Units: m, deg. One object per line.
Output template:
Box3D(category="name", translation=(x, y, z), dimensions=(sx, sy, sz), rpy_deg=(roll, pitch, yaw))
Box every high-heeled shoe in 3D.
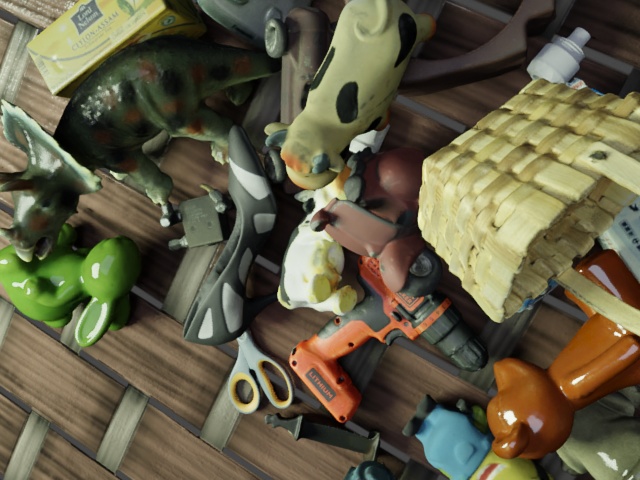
Box3D(category="high-heeled shoe", translation=(-0.118, 0.002, 0.627), dimensions=(0.145, 0.086, 0.248), rpy_deg=(-18, 108, -14))

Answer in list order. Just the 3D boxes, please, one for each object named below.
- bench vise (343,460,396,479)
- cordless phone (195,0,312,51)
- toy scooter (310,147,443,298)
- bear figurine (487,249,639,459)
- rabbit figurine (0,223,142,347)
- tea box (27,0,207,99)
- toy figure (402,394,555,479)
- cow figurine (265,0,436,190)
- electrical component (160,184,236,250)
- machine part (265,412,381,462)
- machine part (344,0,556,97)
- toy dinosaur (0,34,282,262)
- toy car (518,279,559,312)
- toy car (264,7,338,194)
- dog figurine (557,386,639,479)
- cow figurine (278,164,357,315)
Box3D(category="bench vise", translation=(0.076, 0.374, 0.610), dimensions=(0.241, 0.129, 0.223), rpy_deg=(27, 104, 16))
Box3D(category="cordless phone", translation=(-0.032, -0.290, 0.563), dimensions=(0.184, 0.146, 0.088), rpy_deg=(-18, 72, 32))
Box3D(category="toy scooter", translation=(0.059, -0.034, 0.554), dimensions=(0.135, 0.184, 0.075), rpy_deg=(16, 143, -12))
Box3D(category="bear figurine", translation=(0.230, 0.120, 0.522), dimensions=(0.196, 0.120, 0.132), rpy_deg=(-33, 64, 9))
Box3D(category="rabbit figurine", translation=(-0.306, 0.054, 0.688), dimensions=(0.170, 0.121, 0.159), rpy_deg=(-11, 97, 18))
Box3D(category="tea box", translation=(-0.227, -0.229, 0.610), dimensions=(0.170, 0.098, 0.068), rpy_deg=(-30, 88, 15))
Box3D(category="toy figure", translation=(0.180, 0.242, 0.590), dimensions=(0.180, 0.089, 0.082), rpy_deg=(37, 120, 19))
Box3D(category="cow figurine", translation=(0.024, -0.132, 0.505), dimensions=(0.086, 0.127, 0.194), rpy_deg=(35, 116, 15))
Box3D(category="electrical component", translation=(-0.154, -0.029, 0.680), dimensions=(0.102, 0.045, 0.078), rpy_deg=(-6, 91, 16))
Box3D(category="machine part", translation=(0.003, 0.232, 0.646), dimensions=(0.139, 0.084, 0.039), rpy_deg=(14, 66, 5))
Box3D(category="machine part", translation=(0.129, -0.265, 0.565), dimensions=(0.202, 0.087, 0.201), rpy_deg=(-11, 91, 17))
Box3D(category="toy dinosaur", translation=(-0.190, -0.146, 0.589), dimensions=(0.405, 0.192, 0.131), rpy_deg=(-38, 66, 6))
Box3D(category="toy car", translation=(0.184, 0.003, 0.560), dimensions=(0.109, 0.103, 0.161), rpy_deg=(-40, 81, 16))
Box3D(category="toy car", translation=(-0.014, -0.148, 0.593), dimensions=(0.053, 0.089, 0.202), rpy_deg=(30, 122, 54))
Box3D(category="dog figurine", translation=(0.295, 0.218, 0.499), dimensions=(0.172, 0.190, 0.121), rpy_deg=(22, 100, 15))
Box3D(category="cow figurine", translation=(0.000, -0.002, 0.613), dimensions=(0.098, 0.068, 0.167), rpy_deg=(-6, 69, 50))
